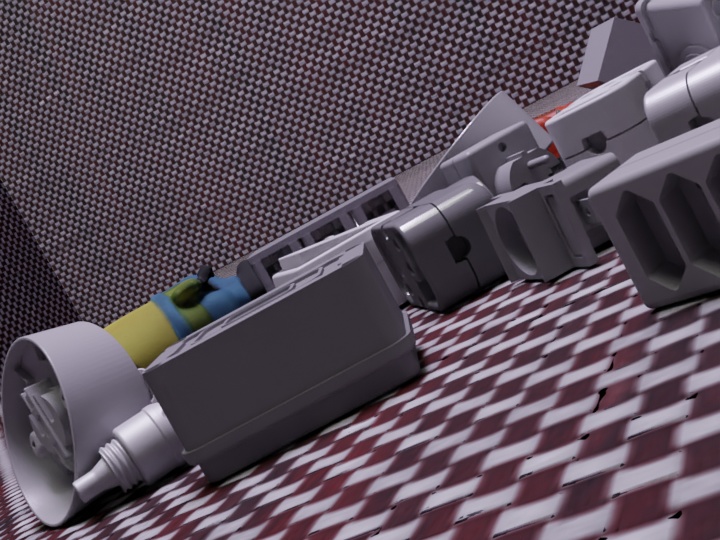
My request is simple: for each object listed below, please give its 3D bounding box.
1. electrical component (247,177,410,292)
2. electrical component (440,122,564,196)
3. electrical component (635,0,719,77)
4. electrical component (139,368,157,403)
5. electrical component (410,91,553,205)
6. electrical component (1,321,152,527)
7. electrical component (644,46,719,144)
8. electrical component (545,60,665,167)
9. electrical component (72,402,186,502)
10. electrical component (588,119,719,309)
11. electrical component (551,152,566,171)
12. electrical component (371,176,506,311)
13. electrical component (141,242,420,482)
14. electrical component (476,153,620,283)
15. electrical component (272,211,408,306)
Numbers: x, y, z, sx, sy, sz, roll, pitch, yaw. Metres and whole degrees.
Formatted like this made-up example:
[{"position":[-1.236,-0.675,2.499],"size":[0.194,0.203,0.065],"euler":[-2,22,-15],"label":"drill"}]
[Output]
[{"position":[-0.020,-0.022,0.988],"size":[0.150,0.061,0.089],"euler":[-29,5,2],"label":"electrical component"},{"position":[0.095,-0.050,0.632],"size":[0.047,0.065,0.077],"euler":[-31,5,-21],"label":"electrical component"},{"position":[0.218,-0.141,0.618],"size":[0.100,0.099,0.048],"euler":[-44,26,-18],"label":"electrical component"},{"position":[-0.170,0.094,0.699],"size":[0.078,0.058,0.057],"euler":[-29,3,-9],"label":"electrical component"},{"position":[0.087,-0.059,0.727],"size":[0.108,0.060,0.108],"euler":[-51,-5,-6],"label":"electrical component"},{"position":[-0.158,0.080,0.582],"size":[0.064,0.099,0.099],"euler":[-25,1,-43],"label":"electrical component"},{"position":[0.191,-0.085,0.541],"size":[0.059,0.053,0.095],"euler":[-25,7,36],"label":"electrical component"},{"position":[0.158,-0.081,0.643],"size":[0.054,0.059,0.095],"euler":[-25,7,35],"label":"electrical component"},{"position":[-0.114,0.093,0.536],"size":[0.061,0.035,0.035],"euler":[-33,7,-20],"label":"electrical component"},{"position":[0.130,-0.030,0.367],"size":[0.077,0.047,0.066],"euler":[-34,7,-42],"label":"electrical component"},{"position":[0.166,-0.085,0.721],"size":[0.081,0.043,0.043],"euler":[-29,5,4],"label":"electrical component"},{"position":[0.050,-0.015,0.609],"size":[0.059,0.053,0.095],"euler":[-30,5,-8],"label":"electrical component"},{"position":[-0.033,0.040,0.492],"size":[0.113,0.057,0.078],"euler":[-28,5,4],"label":"electrical component"},{"position":[0.099,-0.026,0.525],"size":[0.064,0.042,0.081],"euler":[-28,6,-11],"label":"electrical component"},{"position":[0.000,0.000,0.681],"size":[0.096,0.061,0.062],"euler":[-31,6,-18],"label":"electrical component"}]
